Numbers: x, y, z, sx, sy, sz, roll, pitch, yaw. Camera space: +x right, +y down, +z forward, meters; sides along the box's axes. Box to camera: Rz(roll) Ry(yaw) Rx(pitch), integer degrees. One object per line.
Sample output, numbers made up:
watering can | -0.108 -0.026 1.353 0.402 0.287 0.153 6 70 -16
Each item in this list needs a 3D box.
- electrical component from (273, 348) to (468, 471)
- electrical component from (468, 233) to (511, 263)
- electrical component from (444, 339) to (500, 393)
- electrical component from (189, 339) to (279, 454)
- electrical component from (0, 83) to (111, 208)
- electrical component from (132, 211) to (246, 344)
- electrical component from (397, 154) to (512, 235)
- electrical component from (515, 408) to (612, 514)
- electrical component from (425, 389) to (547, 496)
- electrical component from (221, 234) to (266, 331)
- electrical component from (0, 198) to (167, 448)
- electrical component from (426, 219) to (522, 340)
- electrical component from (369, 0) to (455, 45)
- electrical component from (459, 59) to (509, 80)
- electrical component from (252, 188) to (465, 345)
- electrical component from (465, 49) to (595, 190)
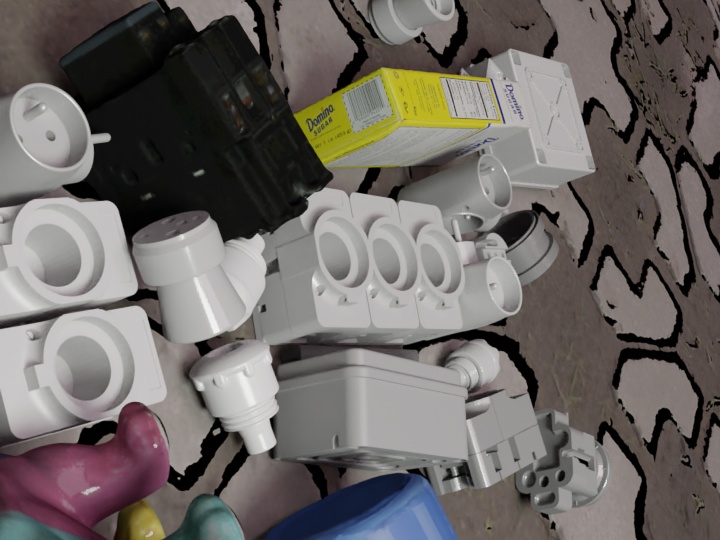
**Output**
electrical component | 0.007 0.089 0.666 0.113 0.078 0.057 17 65 -46
electrical component | 0.088 -0.006 0.832 0.040 0.046 0.040 24 57 -43
electrical component | 0.077 0.075 0.793 0.061 0.035 0.035 -28 96 -50
electrical component | -0.066 0.073 0.612 0.048 0.048 0.062 -32 106 -52
electrical component | -0.159 -0.059 0.529 0.079 0.077 0.044 -18 89 -53
electrical component | -0.087 0.003 0.545 0.045 0.045 0.055 -43 123 -50
electrical component | 0.082 -0.050 0.819 0.079 0.077 0.044 17 62 -46
electrical component | 0.160 0.154 0.842 0.057 0.058 0.078 25 56 -39
electrical component | 0.086 0.120 0.772 0.089 0.050 0.055 -12 84 -52
electrical component | -0.075 0.002 0.632 0.043 0.043 0.062 51 41 -23
electrical component | -0.181 0.030 0.477 0.186 0.060 0.105 -10 83 -52
electrical component | 0.070 0.004 0.780 0.044 0.077 0.079 0 74 -50
electrical component | 0.041 -0.208 0.856 0.045 0.055 0.045 24 57 -43
electrical component | 0.095 -0.138 0.891 0.066 0.055 0.048 39 47 -34
electrical component | 0.000 0.000 0.710 0.150 0.062 0.089 5 71 -50
electrical component | 0.150 -0.131 0.955 0.109 0.056 0.108 -1 76 -51
